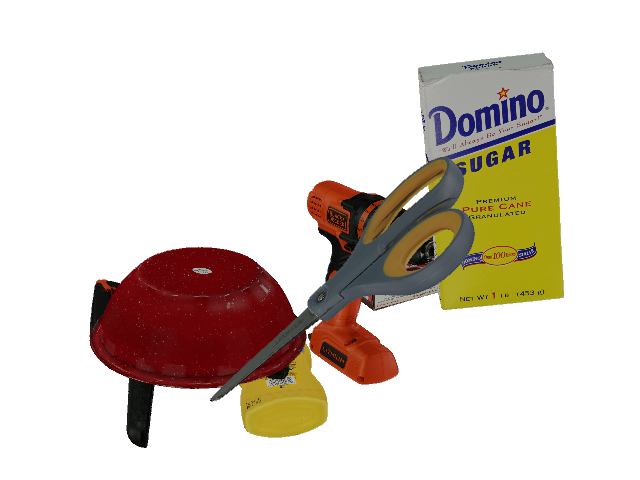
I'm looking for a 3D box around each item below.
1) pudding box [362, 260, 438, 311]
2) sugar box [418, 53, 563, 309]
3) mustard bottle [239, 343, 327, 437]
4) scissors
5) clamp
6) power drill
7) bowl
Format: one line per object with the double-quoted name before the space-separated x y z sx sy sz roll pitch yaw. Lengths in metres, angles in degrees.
"pudding box" 0.091 0.045 1.363 0.113 0.039 0.090 -16 26 -25
"sugar box" 0.124 -0.041 0.772 0.093 0.176 0.048 -7 22 4
"mustard bottle" -0.056 0.152 1.260 0.096 0.058 0.192 -8 30 -9
"scissors" 0.015 0.037 0.599 0.016 0.202 0.096 39 4 -28
"clamp" -0.141 0.096 0.992 0.164 0.036 0.210 -16 39 -29
"power drill" 0.048 0.046 1.076 0.057 0.188 0.185 -8 22 -32
"bowl" -0.089 0.047 0.791 0.162 0.055 0.162 2 22 -1
